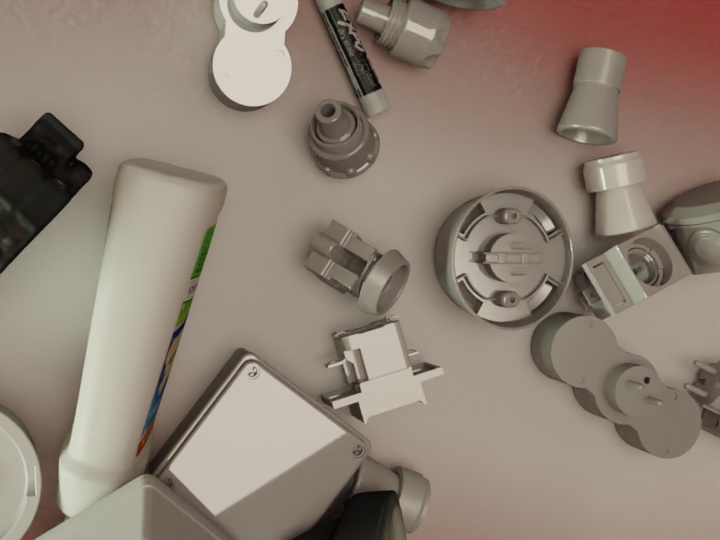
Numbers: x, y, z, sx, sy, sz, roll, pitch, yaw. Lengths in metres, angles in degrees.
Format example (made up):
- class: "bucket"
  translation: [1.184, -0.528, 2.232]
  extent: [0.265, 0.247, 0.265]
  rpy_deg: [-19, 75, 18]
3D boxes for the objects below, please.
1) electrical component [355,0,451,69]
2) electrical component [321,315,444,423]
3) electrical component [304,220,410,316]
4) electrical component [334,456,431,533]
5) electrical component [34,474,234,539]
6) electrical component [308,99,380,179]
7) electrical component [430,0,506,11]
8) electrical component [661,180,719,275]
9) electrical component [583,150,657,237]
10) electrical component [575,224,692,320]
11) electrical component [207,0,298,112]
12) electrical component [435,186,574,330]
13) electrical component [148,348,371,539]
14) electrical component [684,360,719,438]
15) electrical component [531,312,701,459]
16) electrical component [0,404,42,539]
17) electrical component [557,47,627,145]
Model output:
- class: "electrical component"
  translation: [0.028, -0.168, 0.741]
  extent: [0.062, 0.043, 0.043]
  rpy_deg: [20, 88, -12]
- class: "electrical component"
  translation: [0.012, 0.067, 0.748]
  extent: [0.081, 0.042, 0.063]
  rpy_deg: [-16, 94, -13]
- class: "electrical component"
  translation: [0.000, 0.000, 0.729]
  extent: [0.055, 0.066, 0.048]
  rpy_deg: [30, 84, 20]
- class: "electrical component"
  translation: [0.016, 0.156, 0.751]
  extent: [0.055, 0.045, 0.045]
  rpy_deg: [22, 87, -14]
- class: "electrical component"
  translation: [-0.137, 0.194, 0.659]
  extent: [0.109, 0.056, 0.108]
  rpy_deg: [-32, 124, 14]
- class: "electrical component"
  translation: [-0.014, -0.093, 0.720]
  extent: [0.048, 0.062, 0.048]
  rpy_deg: [-4, 71, 11]
- class: "electrical component"
  translation: [0.075, -0.210, 0.726]
  extent: [0.050, 0.089, 0.055]
  rpy_deg: [8, 91, -14]
- class: "electrical component"
  translation: [0.266, -0.034, 0.786]
  extent: [0.080, 0.080, 0.051]
  rpy_deg: [-23, 103, -12]
- class: "electrical component"
  translation: [0.189, -0.056, 0.783]
  extent: [0.045, 0.045, 0.055]
  rpy_deg: [-14, 95, -13]
- class: "electrical component"
  translation: [0.192, 0.004, 0.772]
  extent: [0.081, 0.064, 0.042]
  rpy_deg: [-23, 80, -29]
- class: "electrical component"
  translation: [-0.066, -0.176, 0.702]
  extent: [0.052, 0.074, 0.138]
  rpy_deg: [5, 91, -14]
- class: "electrical component"
  translation: [0.101, -0.009, 0.754]
  extent: [0.099, 0.064, 0.099]
  rpy_deg: [-1, 93, -14]
- class: "electrical component"
  translation: [-0.068, 0.126, 0.723]
  extent: [0.109, 0.056, 0.108]
  rpy_deg: [39, 84, -12]
- class: "electrical component"
  translation: [0.279, 0.093, 0.810]
  extent: [0.077, 0.047, 0.065]
  rpy_deg: [25, 86, -13]
- class: "electrical component"
  translation: [0.192, 0.085, 0.775]
  extent: [0.138, 0.074, 0.052]
  rpy_deg: [39, 83, -12]
- class: "electrical component"
  translation: [-0.255, 0.129, 0.676]
  extent: [0.108, 0.060, 0.108]
  rpy_deg: [-1, 93, -13]
- class: "electrical component"
  translation: [0.171, -0.128, 0.779]
  extent: [0.044, 0.044, 0.065]
  rpy_deg: [14, 84, -14]
